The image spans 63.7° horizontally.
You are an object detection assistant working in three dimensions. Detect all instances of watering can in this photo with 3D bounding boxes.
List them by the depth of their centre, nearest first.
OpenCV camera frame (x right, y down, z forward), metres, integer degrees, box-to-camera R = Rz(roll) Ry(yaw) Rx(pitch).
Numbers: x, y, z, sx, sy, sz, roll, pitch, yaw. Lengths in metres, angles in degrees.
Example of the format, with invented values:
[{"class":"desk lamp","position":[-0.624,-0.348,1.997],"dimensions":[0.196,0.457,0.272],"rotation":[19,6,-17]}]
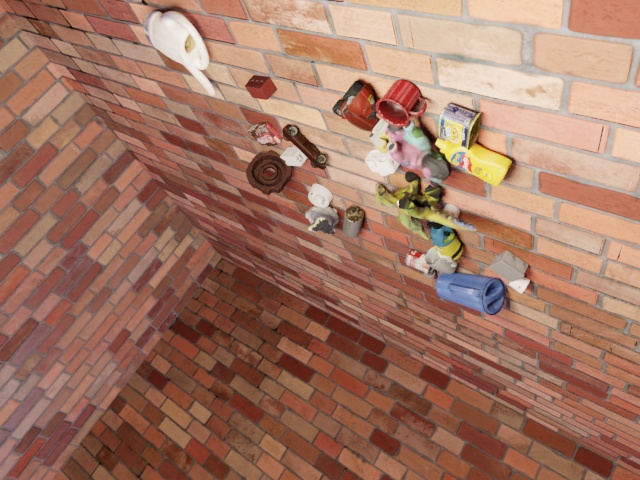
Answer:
[{"class":"watering can","position":[-0.450,-0.616,1.679],"dimensions":[0.225,0.105,0.341],"rotation":[32,-19,12]}]

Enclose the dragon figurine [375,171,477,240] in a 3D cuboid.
[{"class":"dragon figurine","position":[0.318,-0.082,1.634],"dimensions":[0.415,0.123,0.238],"rotation":[39,-11,30]}]

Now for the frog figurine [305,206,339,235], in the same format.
[{"class":"frog figurine","position":[0.007,-0.108,2.150],"dimensions":[0.137,0.120,0.163],"rotation":[-6,41,-1]}]
